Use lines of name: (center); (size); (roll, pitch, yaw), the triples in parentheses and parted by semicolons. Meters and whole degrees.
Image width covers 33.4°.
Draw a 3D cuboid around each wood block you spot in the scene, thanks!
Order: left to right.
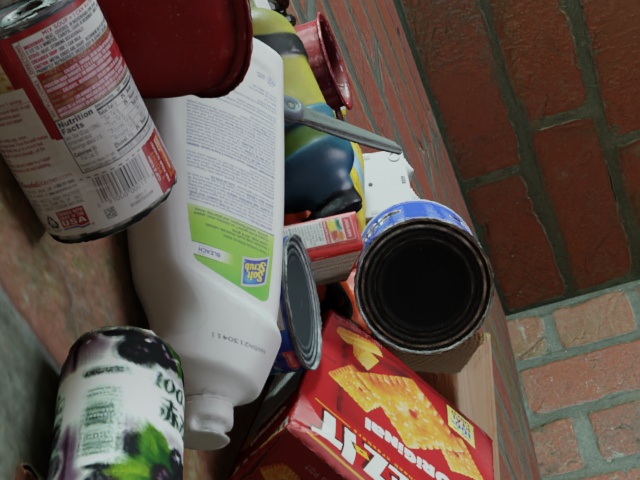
wood block: (0.093, 0.186, 0.885); (0.090, 0.091, 0.206); (-34, 121, -59)

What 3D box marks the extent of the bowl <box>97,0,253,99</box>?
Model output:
bowl: (-0.106, -0.128, 0.520); (0.162, 0.055, 0.162); (38, -29, 26)

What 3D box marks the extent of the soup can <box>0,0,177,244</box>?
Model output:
soup can: (-0.113, -0.058, 0.475); (0.068, 0.068, 0.102); (-86, 157, -59)

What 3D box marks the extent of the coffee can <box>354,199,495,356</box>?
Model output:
coffee can: (0.079, 0.025, 0.839); (0.140, 0.103, 0.103); (-67, 139, -82)

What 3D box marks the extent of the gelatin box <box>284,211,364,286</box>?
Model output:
gelatin box: (-0.012, 0.011, 0.762); (0.089, 0.073, 0.030); (111, -34, -72)

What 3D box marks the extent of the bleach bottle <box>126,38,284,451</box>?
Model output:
bleach bottle: (-0.069, -0.008, 0.596); (0.102, 0.068, 0.251); (18, 54, -29)

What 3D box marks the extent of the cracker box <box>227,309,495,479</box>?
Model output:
cracker box: (0.037, 0.148, 0.703); (0.164, 0.072, 0.213); (40, 16, -4)

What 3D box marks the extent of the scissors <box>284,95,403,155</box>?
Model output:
scissors: (-0.035, -0.107, 0.749); (0.201, 0.016, 0.096); (4, 53, -36)

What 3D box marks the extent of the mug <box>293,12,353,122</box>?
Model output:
mug: (-0.019, -0.142, 0.988); (0.093, 0.081, 0.117); (-85, 156, -60)

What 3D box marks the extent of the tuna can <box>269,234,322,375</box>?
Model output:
tuna can: (-0.025, 0.041, 0.663); (0.086, 0.034, 0.086); (-9, 90, -79)

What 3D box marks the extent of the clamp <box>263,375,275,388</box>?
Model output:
clamp: (-0.061, 0.014, 0.692); (0.120, 0.039, 0.171); (71, 12, -62)

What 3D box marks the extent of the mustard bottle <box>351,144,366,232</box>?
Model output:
mustard bottle: (0.014, -0.061, 1.084); (0.191, 0.058, 0.096); (-84, 149, -61)

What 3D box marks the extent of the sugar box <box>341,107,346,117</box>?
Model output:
sugar box: (-0.018, -0.167, 1.117); (0.176, 0.048, 0.093); (-28, 101, -74)

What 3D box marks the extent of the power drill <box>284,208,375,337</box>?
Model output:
power drill: (-0.006, 0.001, 0.917); (0.187, 0.057, 0.184); (49, 30, -57)
